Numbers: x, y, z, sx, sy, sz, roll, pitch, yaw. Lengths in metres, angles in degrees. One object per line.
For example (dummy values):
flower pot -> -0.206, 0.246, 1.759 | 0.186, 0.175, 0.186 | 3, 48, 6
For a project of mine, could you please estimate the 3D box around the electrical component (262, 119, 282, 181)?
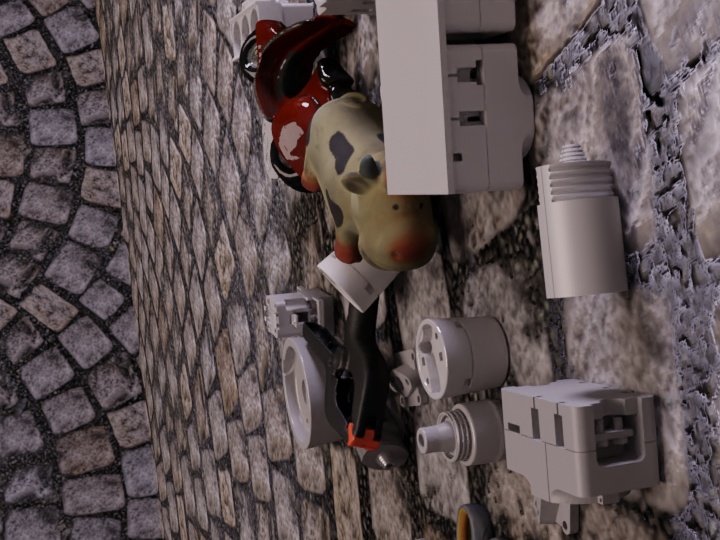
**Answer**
electrical component -> -0.066, -0.127, 1.087 | 0.080, 0.051, 0.080 | 175, 90, -72

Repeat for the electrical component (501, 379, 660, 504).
electrical component -> 0.120, 0.095, 0.594 | 0.089, 0.050, 0.055 | -179, 84, -72

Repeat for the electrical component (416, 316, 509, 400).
electrical component -> 0.070, 0.059, 0.738 | 0.055, 0.047, 0.055 | 175, 90, -72

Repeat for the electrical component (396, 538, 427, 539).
electrical component -> 0.041, 0.252, 0.867 | 0.057, 0.058, 0.078 | -166, 71, -67

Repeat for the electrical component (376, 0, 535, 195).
electrical component -> 0.058, -0.144, 0.696 | 0.105, 0.060, 0.186 | -168, 74, -71

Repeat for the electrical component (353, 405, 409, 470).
electrical component -> 0.013, 0.144, 0.941 | 0.081, 0.043, 0.043 | -119, 30, -50

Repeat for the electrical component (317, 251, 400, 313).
electrical component -> 0.000, 0.000, 0.898 | 0.055, 0.047, 0.055 | 45, 176, 4

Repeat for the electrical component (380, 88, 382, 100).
electrical component -> 0.035, -0.132, 0.796 | 0.062, 0.043, 0.043 | -135, 43, -64

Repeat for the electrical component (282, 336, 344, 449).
electrical component -> -0.033, 0.115, 1.040 | 0.108, 0.060, 0.108 | 173, 90, -74

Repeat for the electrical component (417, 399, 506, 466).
electrical component -> 0.070, 0.112, 0.730 | 0.043, 0.062, 0.043 | 175, 90, -71

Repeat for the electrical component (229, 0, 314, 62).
electrical component -> -0.090, -0.244, 1.107 | 0.121, 0.063, 0.078 | -168, 74, -71

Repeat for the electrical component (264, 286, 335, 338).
electrical component -> -0.063, 0.045, 1.110 | 0.081, 0.064, 0.042 | -154, 61, -69

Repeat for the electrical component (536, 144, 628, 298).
electrical component -> 0.118, -0.027, 0.578 | 0.043, 0.043, 0.081 | 170, 94, -72

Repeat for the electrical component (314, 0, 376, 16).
electrical component -> -0.007, -0.285, 0.848 | 0.089, 0.062, 0.150 | 179, 86, -72
